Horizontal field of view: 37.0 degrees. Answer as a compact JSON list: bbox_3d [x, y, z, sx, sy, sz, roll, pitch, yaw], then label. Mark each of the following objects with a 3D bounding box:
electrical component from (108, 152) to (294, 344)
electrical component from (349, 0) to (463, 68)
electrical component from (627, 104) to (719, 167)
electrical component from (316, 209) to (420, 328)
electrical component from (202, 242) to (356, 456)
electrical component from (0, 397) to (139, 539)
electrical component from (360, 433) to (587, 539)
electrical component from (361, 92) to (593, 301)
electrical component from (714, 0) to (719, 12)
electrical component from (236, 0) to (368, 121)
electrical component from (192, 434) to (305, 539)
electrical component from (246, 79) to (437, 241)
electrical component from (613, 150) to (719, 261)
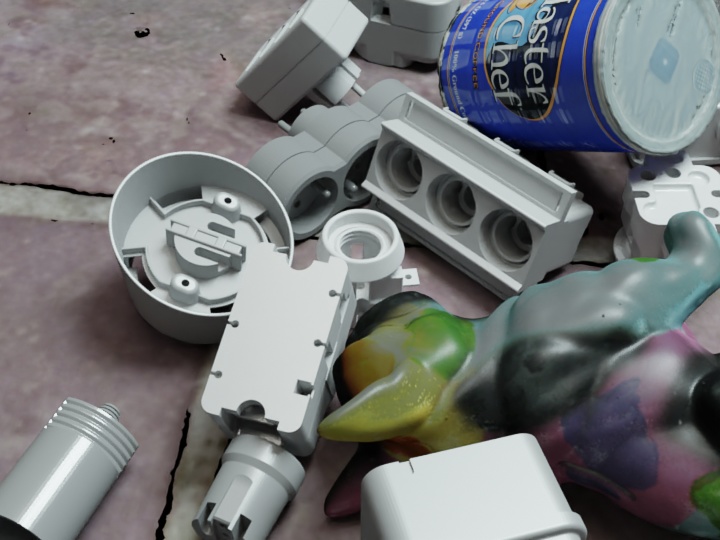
[{"bbox_3d":[-0.086,-0.011,0.596,0.099,0.064,0.099,3,59,-6],"label":"electrical component"},{"bbox_3d":[0.024,-0.187,0.773,0.095,0.059,0.053,16,48,13],"label":"electrical component"},{"bbox_3d":[0.218,-0.116,0.719,0.100,0.048,0.099,-4,46,-4],"label":"electrical component"},{"bbox_3d":[0.000,0.000,0.599,0.066,0.055,0.048,-4,47,-5],"label":"electrical component"},{"bbox_3d":[-0.037,0.041,0.537,0.050,0.055,0.089,12,68,11],"label":"electrical component"},{"bbox_3d":[-0.140,0.096,0.513,0.043,0.043,0.081,18,48,15],"label":"electrical component"},{"bbox_3d":[0.044,0.128,0.440,0.078,0.113,0.057,-11,45,-11],"label":"electrical component"},{"bbox_3d":[0.070,-0.044,0.635,0.121,0.078,0.063,36,34,28],"label":"electrical component"},{"bbox_3d":[0.275,-0.178,0.768,0.081,0.063,0.042,-3,46,-3],"label":"electrical component"},{"bbox_3d":[-0.025,-0.132,0.717,0.076,0.083,0.047,40,47,-16],"label":"electrical component"},{"bbox_3d":[-0.053,0.107,0.508,0.040,0.040,0.046,19,55,16],"label":"electrical component"},{"bbox_3d":[-0.020,-0.079,0.675,0.138,0.052,0.074,-33,56,-28],"label":"electrical component"},{"bbox_3d":[0.179,-0.023,0.624,0.058,0.057,0.078,-1,47,-2],"label":"electrical component"}]
